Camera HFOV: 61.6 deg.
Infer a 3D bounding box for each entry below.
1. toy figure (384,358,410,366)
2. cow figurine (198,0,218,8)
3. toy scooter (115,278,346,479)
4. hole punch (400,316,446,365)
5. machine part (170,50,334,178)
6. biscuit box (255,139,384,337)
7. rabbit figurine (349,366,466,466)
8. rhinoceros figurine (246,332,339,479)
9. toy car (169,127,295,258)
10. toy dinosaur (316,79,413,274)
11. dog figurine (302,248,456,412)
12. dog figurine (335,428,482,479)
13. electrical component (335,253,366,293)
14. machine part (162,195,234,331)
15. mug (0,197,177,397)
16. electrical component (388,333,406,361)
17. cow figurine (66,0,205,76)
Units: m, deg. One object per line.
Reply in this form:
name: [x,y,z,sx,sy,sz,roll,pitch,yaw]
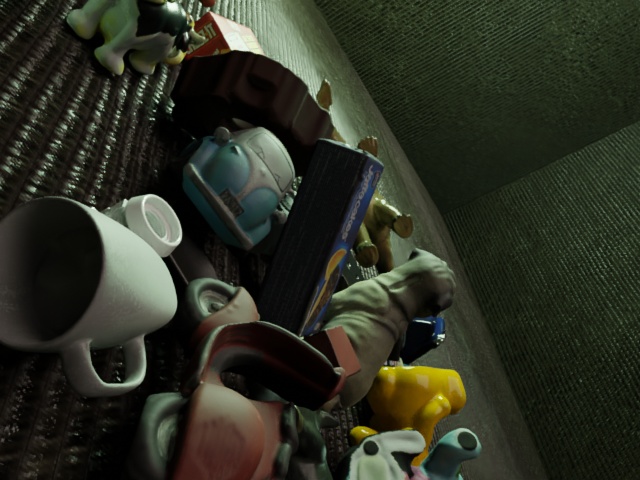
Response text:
toy figure: [0.117,0.209,0.831,0.064,0.058,0.154,24,-18,49]
cow figurine: [-0.161,-0.352,0.651,0.195,0.085,0.127,35,0,25]
toy scooter: [-0.046,0.109,0.358,0.135,0.075,0.184,22,38,-12]
hole punch: [0.149,0.149,0.923,0.092,0.116,0.142,55,17,1]
machine part: [-0.075,-0.129,0.588,0.179,0.180,0.056,42,62,-50]
biscuit box: [-0.001,-0.002,0.566,0.063,0.202,0.059,23,5,21]
rabbit figurine: [0.115,0.248,0.675,0.162,0.122,0.173,27,58,-58]
rhinoceros figurine: [-0.021,0.168,0.452,0.112,0.073,0.190,37,31,-53]
toy car: [-0.076,-0.059,0.520,0.109,0.103,0.162,57,-4,-19]
toy dinosaur: [0.072,-0.042,0.912,0.199,0.105,0.470,-127,-164,-65]
dog figurine: [0.071,0.104,0.617,0.121,0.191,0.172,49,24,-40]
dog figurine: [0.100,0.308,0.569,0.108,0.192,0.219,-98,-171,-54]
electrical component: [0.031,0.065,0.786,0.115,0.058,0.134,65,17,-3]
machine part: [-0.111,0.030,0.455,0.138,0.039,0.084,64,22,-4]
mug: [-0.127,0.038,0.322,0.109,0.081,0.107,61,7,17]
electrical component: [0.093,0.139,0.809,0.119,0.075,0.047,-27,120,-69]
cow figurine: [-0.170,-0.224,0.555,0.068,0.098,0.167,54,18,-8]
